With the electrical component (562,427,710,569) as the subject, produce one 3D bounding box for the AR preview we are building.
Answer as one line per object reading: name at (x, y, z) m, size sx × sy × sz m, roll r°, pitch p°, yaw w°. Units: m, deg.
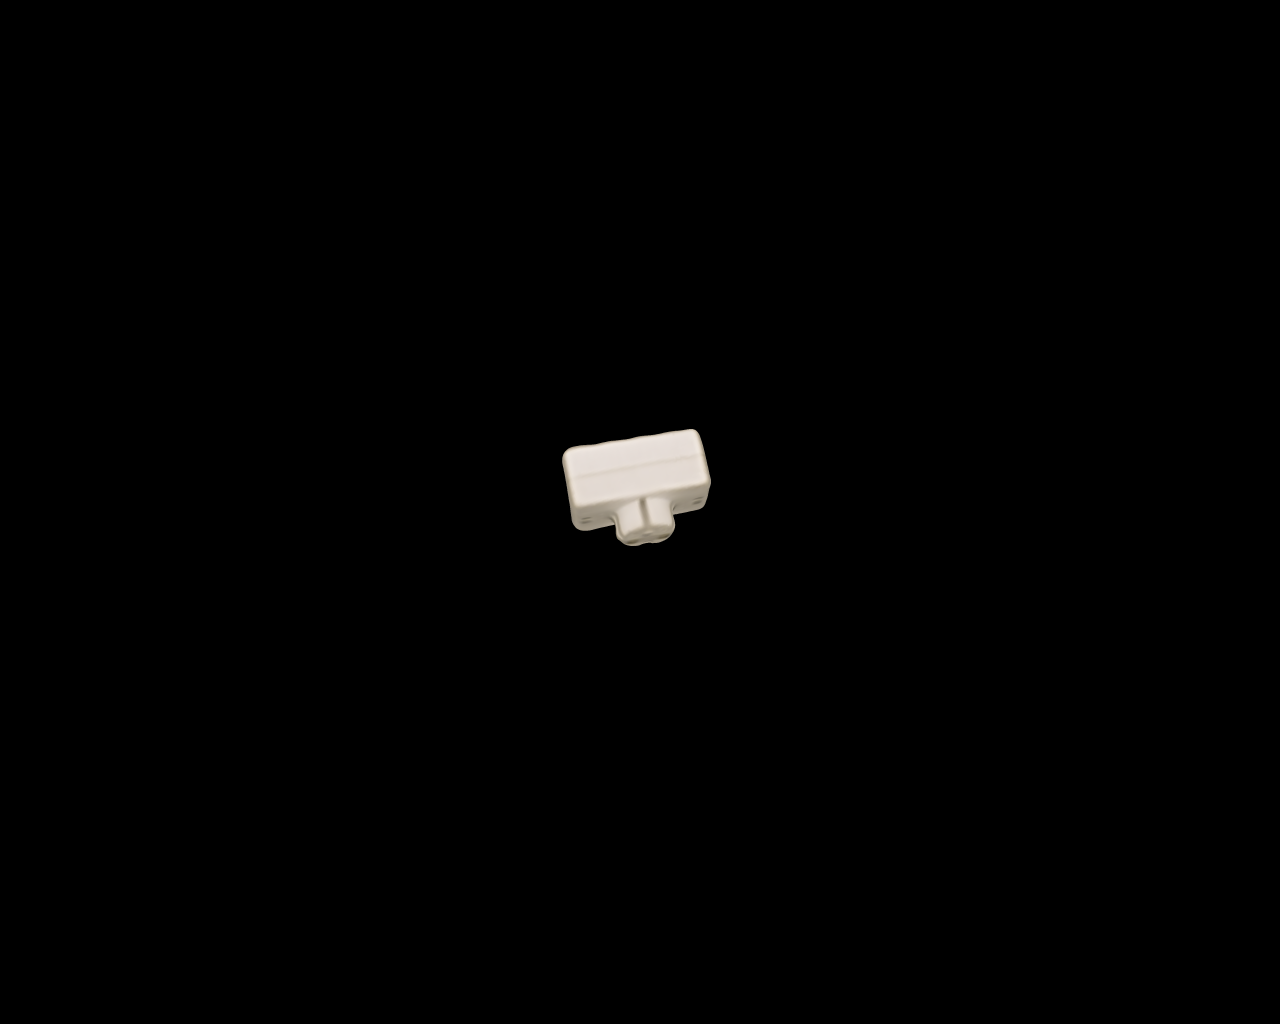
electrical component at (0.001, -0.003, 0.650) m, size 0.083 × 0.076 × 0.047 m, roll -10°, pitch -20°, yaw -3°
